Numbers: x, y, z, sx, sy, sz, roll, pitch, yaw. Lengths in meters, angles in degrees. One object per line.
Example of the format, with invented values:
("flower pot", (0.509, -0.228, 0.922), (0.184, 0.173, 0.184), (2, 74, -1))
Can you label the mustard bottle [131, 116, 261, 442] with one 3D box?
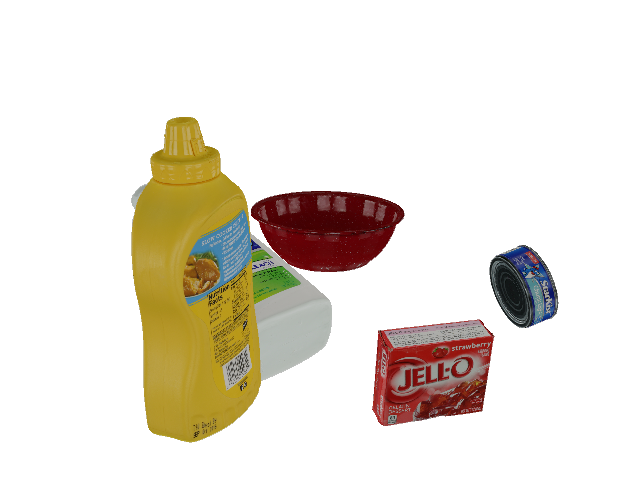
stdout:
("mustard bottle", (-0.076, 0.019, 0.653), (0.058, 0.192, 0.096), (9, 24, 26))

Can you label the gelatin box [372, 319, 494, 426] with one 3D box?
("gelatin box", (0.087, 0.104, 0.838), (0.089, 0.073, 0.030), (-5, 29, -16))

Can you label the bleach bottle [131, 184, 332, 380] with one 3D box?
("bleach bottle", (-0.101, 0.022, 0.949), (0.102, 0.068, 0.251), (-21, 42, -32))

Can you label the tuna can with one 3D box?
("tuna can", (0.218, 0.050, 1.151), (0.033, 0.086, 0.086), (-21, 6, -15))

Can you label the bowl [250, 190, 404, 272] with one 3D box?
("bowl", (0.007, -0.007, 1.123), (0.162, 0.055, 0.162), (1, 17, 0))
